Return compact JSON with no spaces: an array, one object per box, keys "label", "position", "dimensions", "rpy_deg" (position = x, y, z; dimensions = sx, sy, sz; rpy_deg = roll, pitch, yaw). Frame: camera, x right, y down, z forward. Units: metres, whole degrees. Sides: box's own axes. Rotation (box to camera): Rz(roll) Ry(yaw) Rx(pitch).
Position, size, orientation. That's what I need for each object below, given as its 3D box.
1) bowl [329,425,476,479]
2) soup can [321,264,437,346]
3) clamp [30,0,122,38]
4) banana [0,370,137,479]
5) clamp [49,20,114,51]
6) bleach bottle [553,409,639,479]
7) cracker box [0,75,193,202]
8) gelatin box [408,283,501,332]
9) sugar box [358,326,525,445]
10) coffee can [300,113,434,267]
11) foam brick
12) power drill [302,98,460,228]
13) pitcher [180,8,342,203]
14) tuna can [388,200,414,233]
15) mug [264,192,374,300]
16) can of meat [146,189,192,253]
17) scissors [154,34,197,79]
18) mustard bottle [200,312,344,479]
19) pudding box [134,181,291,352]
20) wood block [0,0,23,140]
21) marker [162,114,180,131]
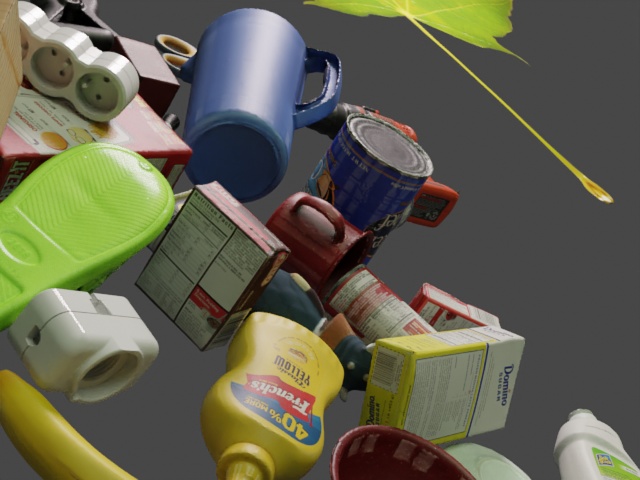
[{"label":"bowl","position":[0.064,0.216,0.793],"dimensions":[0.162,0.055,0.162],"rpy_deg":[26,28,-15]},{"label":"soup can","position":[0.055,0.081,0.991],"dimensions":[0.102,0.069,0.068],"rpy_deg":[42,28,16]},{"label":"clamp","position":[-0.275,-0.253,1.210],"dimensions":[0.120,0.039,0.171],"rpy_deg":[17,35,-27]},{"label":"banana","position":[-0.142,0.155,0.695],"dimensions":[0.198,0.037,0.069],"rpy_deg":[35,7,-2]},{"label":"clamp","position":[-0.319,-0.213,1.069],"dimensions":[0.164,0.036,0.209],"rpy_deg":[29,33,11]},{"label":"bleach bottle","position":[0.272,0.246,0.967],"dimensions":[0.102,0.068,0.251],"rpy_deg":[27,25,-15]},{"label":"cracker box","position":[-0.247,-0.102,0.959],"dimensions":[0.164,0.072,0.213],"rpy_deg":[46,30,25]},{"label":"gelatin box","position":[0.120,0.091,1.039],"dimensions":[0.089,0.073,0.030],"rpy_deg":[25,27,-14]},{"label":"sugar box","position":[0.109,0.129,0.941],"dimensions":[0.048,0.093,0.175],"rpy_deg":[20,13,38]},{"label":"coffee can","position":[0.036,-0.044,1.095],"dimensions":[0.102,0.140,0.103],"rpy_deg":[26,28,-15]},{"label":"foam brick","position":[-0.197,-0.173,1.152],"dimensions":[0.051,0.053,0.078],"rpy_deg":[7,38,-42]},{"label":"power drill","position":[0.077,-0.102,1.327],"dimensions":[0.184,0.057,0.188],"rpy_deg":[11,35,-37]},{"label":"pitcher","position":[-0.071,-0.146,1.153],"dimensions":[0.145,0.149,0.242],"rpy_deg":[36,28,-21]},{"label":"tuna can","position":[0.059,-0.047,1.187],"dimensions":[0.086,0.086,0.033],"rpy_deg":[40,30,12]},{"label":"mug","position":[-0.007,0.001,1.012],"dimensions":[0.081,0.117,0.093],"rpy_deg":[36,60,15]},{"label":"can of meat","position":[-0.101,0.002,0.965],"dimensions":[0.084,0.058,0.101],"rpy_deg":[44,29,13]},{"label":"scissors","position":[-0.127,-0.218,1.340],"dimensions":[0.201,0.016,0.096],"rpy_deg":[1,42,-48]},{"label":"mustard bottle","position":[-0.041,0.133,0.812],"dimensions":[0.096,0.058,0.191],"rpy_deg":[35,27,-7]},{"label":"pudding box","position":[-0.090,0.022,0.878],"dimensions":[0.090,0.114,0.039],"rpy_deg":[43,24,17]},{"label":"wood block","position":[-0.342,-0.145,0.813],"dimensions":[0.206,0.091,0.090],"rpy_deg":[9,49,-5]},{"label":"marker","position":[-0.170,-0.105,1.104],"dimensions":[0.020,0.020,0.121],"rpy_deg":[31,27,-4]}]
